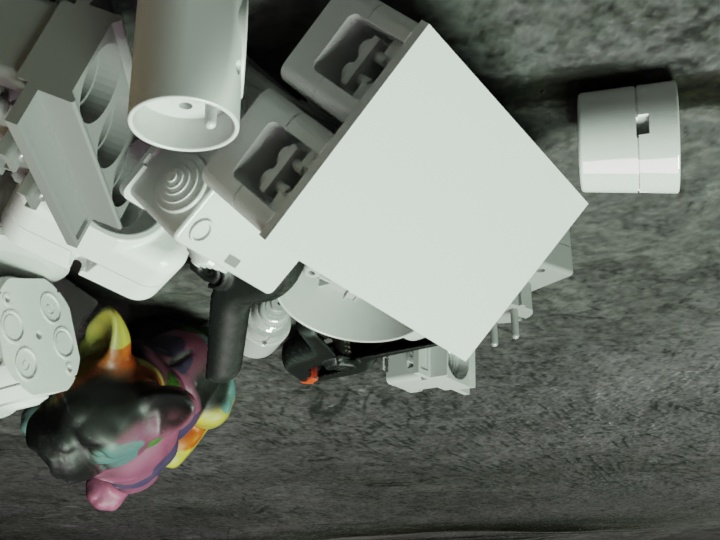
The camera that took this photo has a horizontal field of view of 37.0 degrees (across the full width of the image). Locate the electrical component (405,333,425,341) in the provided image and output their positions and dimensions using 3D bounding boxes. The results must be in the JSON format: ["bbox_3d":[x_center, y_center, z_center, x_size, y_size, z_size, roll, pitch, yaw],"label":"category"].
[{"bbox_3d":[0.056,0.024,0.765,0.040,0.040,0.078,19,150,-40],"label":"electrical component"}]

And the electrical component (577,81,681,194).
[{"bbox_3d":[0.133,-0.064,0.534,0.047,0.055,0.055,-2,158,14],"label":"electrical component"}]

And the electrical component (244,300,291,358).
[{"bbox_3d":[-0.070,0.038,0.796,0.040,0.040,0.078,7,156,-19],"label":"electrical component"}]

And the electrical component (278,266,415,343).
[{"bbox_3d":[0.000,0.000,0.666,0.099,0.064,0.099,11,159,4],"label":"electrical component"}]

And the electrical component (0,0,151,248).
[{"bbox_3d":[-0.137,-0.073,0.491,0.063,0.078,0.121,21,158,5],"label":"electrical component"}]

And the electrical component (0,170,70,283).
[{"bbox_3d":[-0.209,-0.024,0.629,0.080,0.051,0.080,0,158,0],"label":"electrical component"}]

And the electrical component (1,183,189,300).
[{"bbox_3d":[-0.138,-0.031,0.584,0.095,0.053,0.059,28,148,-18],"label":"electrical component"}]

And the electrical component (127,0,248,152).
[{"bbox_3d":[-0.071,-0.085,0.448,0.044,0.077,0.079,3,158,-8],"label":"electrical component"}]

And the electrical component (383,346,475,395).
[{"bbox_3d":[0.057,0.077,0.893,0.064,0.042,0.081,-14,154,33],"label":"electrical component"}]

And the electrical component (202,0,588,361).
[{"bbox_3d":[0.023,-0.039,0.510,0.105,0.060,0.186,-53,143,3],"label":"electrical component"}]

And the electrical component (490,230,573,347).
[{"bbox_3d":[0.091,0.011,0.687,0.047,0.075,0.083,16,153,-34],"label":"electrical component"}]

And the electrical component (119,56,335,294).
[{"bbox_3d":[-0.052,-0.044,0.525,0.099,0.048,0.100,-50,145,3],"label":"electrical component"}]

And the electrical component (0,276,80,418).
[{"bbox_3d":[-0.204,0.043,0.617,0.051,0.080,0.080,-16,154,20],"label":"electrical component"}]

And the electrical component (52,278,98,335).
[{"bbox_3d":[-0.238,0.031,0.755,0.077,0.065,0.047,37,146,-11],"label":"electrical component"}]
